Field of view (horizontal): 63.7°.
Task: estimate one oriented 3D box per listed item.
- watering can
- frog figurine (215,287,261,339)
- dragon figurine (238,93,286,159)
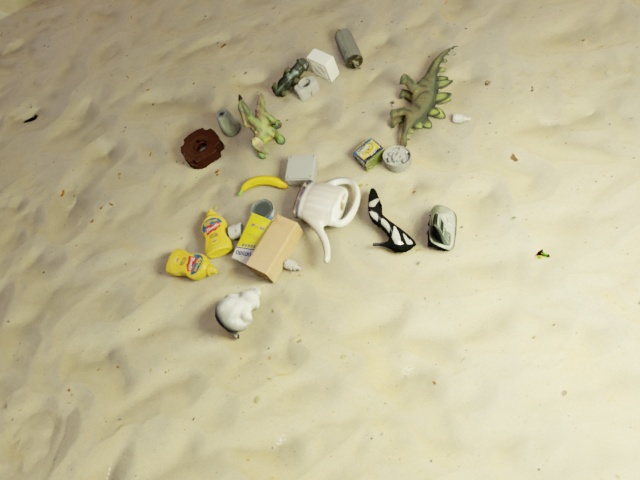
[{"bbox_3d":[0.005,-0.089,1.773,0.225,0.102,0.355,13,59,21],"label":"watering can"},{"bbox_3d":[-0.260,0.221,1.688,0.159,0.121,0.140,-47,41,3],"label":"frog figurine"},{"bbox_3d":[-0.242,-0.471,1.980,0.122,0.239,0.418,-22,62,10],"label":"dragon figurine"}]
